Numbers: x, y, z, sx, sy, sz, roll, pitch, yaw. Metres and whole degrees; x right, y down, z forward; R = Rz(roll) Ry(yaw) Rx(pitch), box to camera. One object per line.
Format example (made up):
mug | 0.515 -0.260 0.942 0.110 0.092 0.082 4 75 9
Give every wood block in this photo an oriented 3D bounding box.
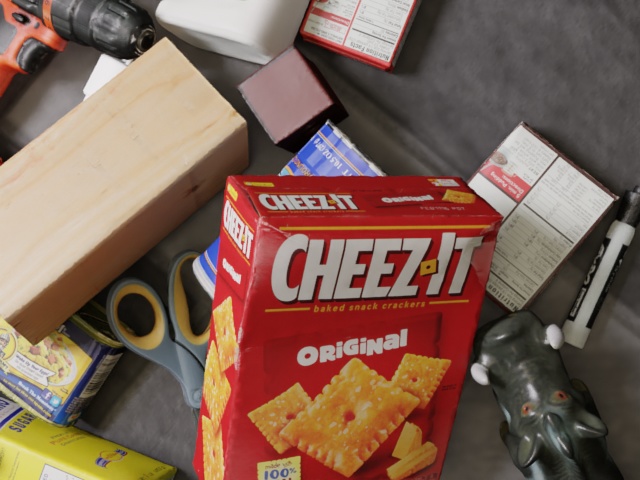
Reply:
wood block | -0.156 -0.032 0.749 0.206 0.091 0.090 -41 79 -13

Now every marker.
marker | 0.201 0.018 0.752 0.020 0.020 0.121 25 93 10

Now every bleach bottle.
bleach bottle | -0.028 -0.258 0.777 0.103 0.068 0.251 19 87 29

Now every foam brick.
foam brick | -0.019 -0.099 0.765 0.053 0.078 0.051 -35 85 8

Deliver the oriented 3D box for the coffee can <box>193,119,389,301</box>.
coffee can | -0.005 0.001 0.747 0.103 0.102 0.140 45 96 8

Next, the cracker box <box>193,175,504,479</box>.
cracker box | 0.014 0.069 0.685 0.164 0.072 0.214 -1 117 -23

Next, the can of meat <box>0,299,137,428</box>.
can of meat | -0.203 0.080 0.806 0.102 0.057 0.084 35 97 9

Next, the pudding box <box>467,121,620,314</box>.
pudding box | 0.140 -0.014 0.755 0.090 0.039 0.113 40 98 8

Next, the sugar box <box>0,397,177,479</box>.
sugar box | -0.203 0.161 0.785 0.176 0.093 0.048 22 92 10

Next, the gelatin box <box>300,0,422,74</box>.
gelatin box | 0.035 -0.176 0.781 0.073 0.030 0.089 22 94 9

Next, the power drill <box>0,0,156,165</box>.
power drill | -0.222 -0.120 0.794 0.185 0.057 0.187 31 93 31

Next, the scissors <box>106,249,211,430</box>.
scissors | -0.109 0.108 0.784 0.096 0.016 0.202 0 91 -25
